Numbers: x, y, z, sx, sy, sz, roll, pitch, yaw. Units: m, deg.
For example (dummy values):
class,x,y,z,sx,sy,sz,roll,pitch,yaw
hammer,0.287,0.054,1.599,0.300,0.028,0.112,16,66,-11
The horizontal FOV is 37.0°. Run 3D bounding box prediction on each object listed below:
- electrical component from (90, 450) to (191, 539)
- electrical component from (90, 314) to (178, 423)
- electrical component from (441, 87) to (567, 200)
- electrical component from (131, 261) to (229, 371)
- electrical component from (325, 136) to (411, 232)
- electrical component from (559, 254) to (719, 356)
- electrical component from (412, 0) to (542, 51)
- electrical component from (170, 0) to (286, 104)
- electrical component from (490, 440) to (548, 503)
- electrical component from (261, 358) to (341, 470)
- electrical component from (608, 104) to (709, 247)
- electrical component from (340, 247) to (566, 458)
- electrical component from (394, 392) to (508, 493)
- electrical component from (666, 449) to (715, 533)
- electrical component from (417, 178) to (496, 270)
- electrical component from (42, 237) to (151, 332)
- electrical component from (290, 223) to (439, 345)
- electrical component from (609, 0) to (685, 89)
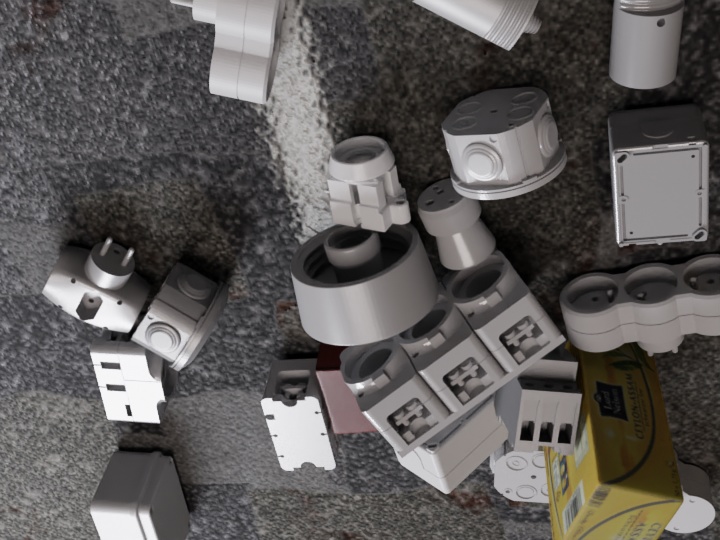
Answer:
class,x,y,z,sx,sy,sz,roll,pitch,yaw
electrical component,-0.209,0.237,1.041,0.057,0.078,0.113,2,129,11
electrical component,-0.192,0.085,0.933,0.056,0.050,0.089,3,129,6
electrical component,0.097,-0.086,0.732,0.080,0.080,0.051,-10,121,16
electrical component,-0.144,0.037,0.868,0.051,0.080,0.080,31,127,-9
electrical component,0.004,-0.064,0.782,0.066,0.048,0.055,11,131,29
electrical component,0.229,0.038,0.829,0.138,0.052,0.073,-10,127,15
electrical component,0.079,-0.173,0.686,0.081,0.043,0.043,24,128,-11
electrical component,-0.087,-0.178,0.701,0.074,0.052,0.138,12,129,-1
electrical component,0.152,0.162,0.943,0.080,0.051,0.080,4,129,5
electrical component,-0.049,0.123,0.938,0.050,0.055,0.089,-4,128,11
electrical component,0.206,-0.062,0.746,0.062,0.061,0.096,-4,128,12
electrical component,0.064,0.056,0.813,0.150,0.089,0.061,-37,117,5
electrical component,0.080,0.132,0.906,0.062,0.096,0.061,26,145,45
electrical component,0.254,0.191,0.936,0.138,0.073,0.052,35,125,-19
electrical component,0.071,-0.034,0.799,0.045,0.045,0.055,-15,125,19
electrical component,-0.208,0.004,0.874,0.077,0.043,0.079,27,127,-13
electrical component,0.000,0.000,0.801,0.108,0.108,0.060,-8,121,15
electrical component,0.182,-0.161,0.681,0.043,0.043,0.081,1,129,8
